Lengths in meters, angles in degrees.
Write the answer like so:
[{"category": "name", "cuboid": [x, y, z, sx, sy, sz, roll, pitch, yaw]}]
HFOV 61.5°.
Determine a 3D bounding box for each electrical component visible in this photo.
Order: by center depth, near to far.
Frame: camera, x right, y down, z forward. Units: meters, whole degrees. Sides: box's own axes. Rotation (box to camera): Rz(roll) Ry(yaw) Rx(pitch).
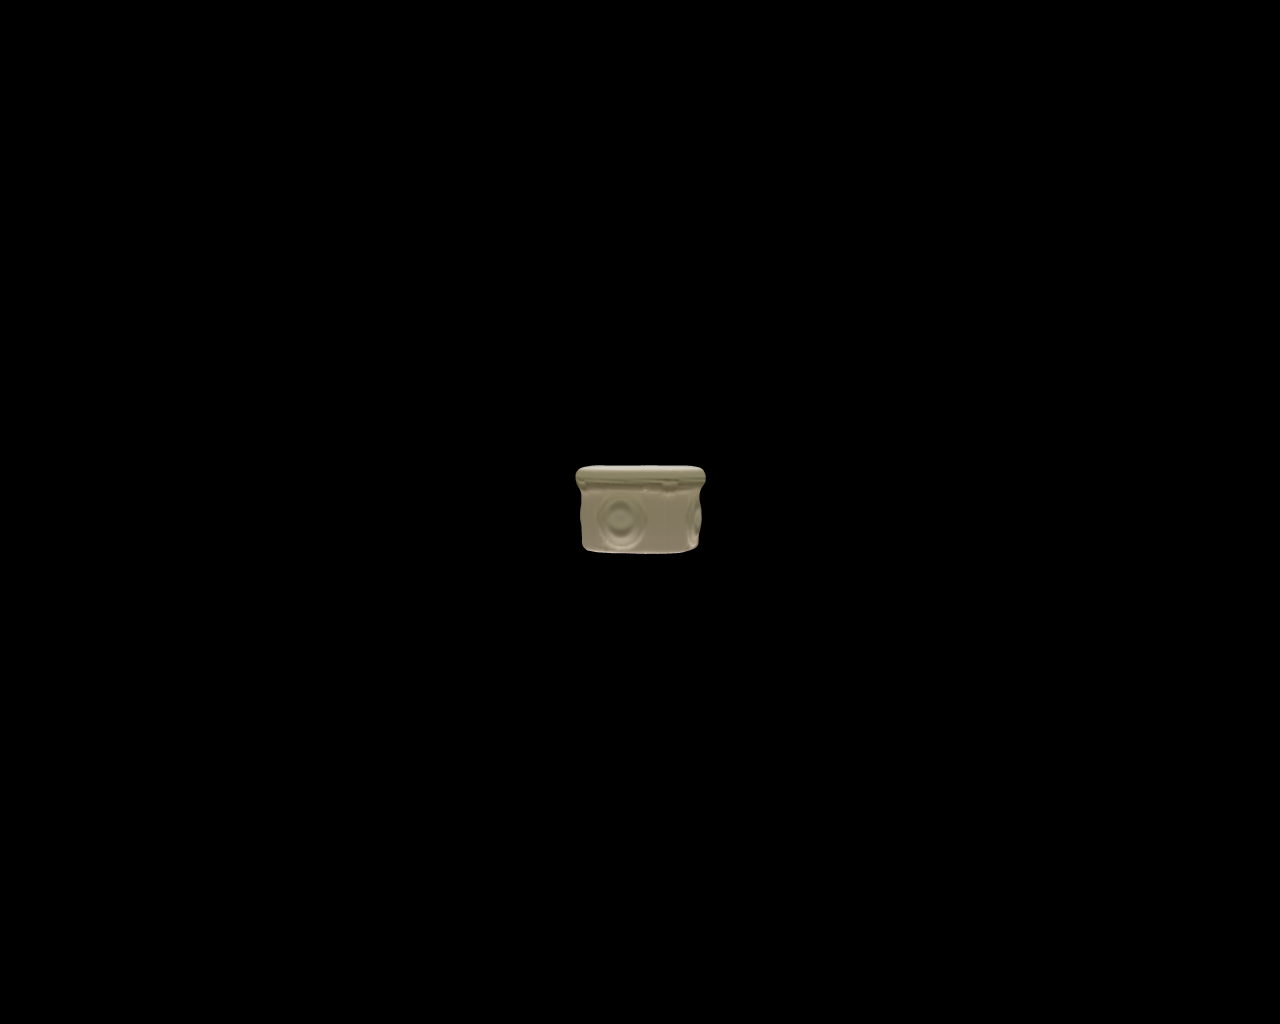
[{"category": "electrical component", "cuboid": [0.001, -0.003, 0.650, 0.080, 0.051, 0.080, 0, 3, 0]}]
